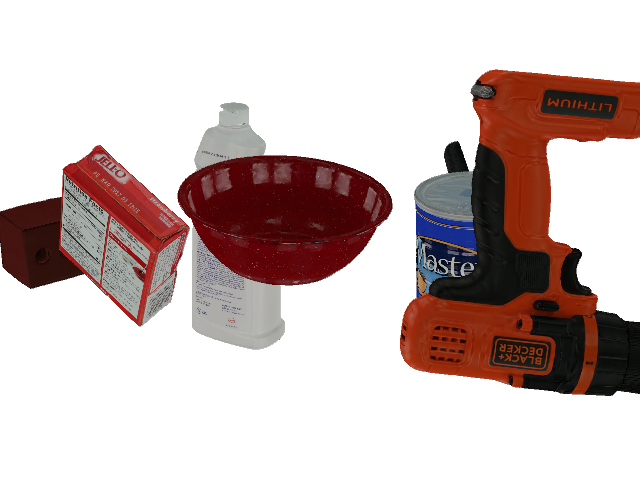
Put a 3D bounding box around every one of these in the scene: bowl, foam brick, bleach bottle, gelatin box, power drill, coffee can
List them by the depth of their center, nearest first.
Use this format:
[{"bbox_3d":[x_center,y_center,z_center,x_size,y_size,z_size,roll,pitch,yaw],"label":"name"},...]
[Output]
[{"bbox_3d":[-0.115,-0.002,0.618,0.030,0.073,0.089,-40,-15,-33],"label":"gelatin box"},{"bbox_3d":[0.147,-0.001,0.624,0.184,0.188,0.057,6,8,-5],"label":"power drill"},{"bbox_3d":[-0.027,-0.011,0.811,0.162,0.055,0.162,3,25,-1],"label":"bowl"},{"bbox_3d":[-0.219,-0.001,0.882,0.078,0.053,0.051,-18,31,-33],"label":"foam brick"},{"bbox_3d":[0.136,0.021,0.956,0.103,0.140,0.103,-2,24,1],"label":"coffee can"},{"bbox_3d":[-0.085,-0.017,1.118,0.103,0.251,0.068,13,23,25],"label":"bleach bottle"}]

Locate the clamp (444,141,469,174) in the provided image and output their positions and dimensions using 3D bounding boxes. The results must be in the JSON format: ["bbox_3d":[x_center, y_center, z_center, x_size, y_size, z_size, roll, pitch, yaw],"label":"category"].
[{"bbox_3d":[0.163,-0.041,1.153,0.120,0.039,0.171,23,49,22],"label":"clamp"}]
